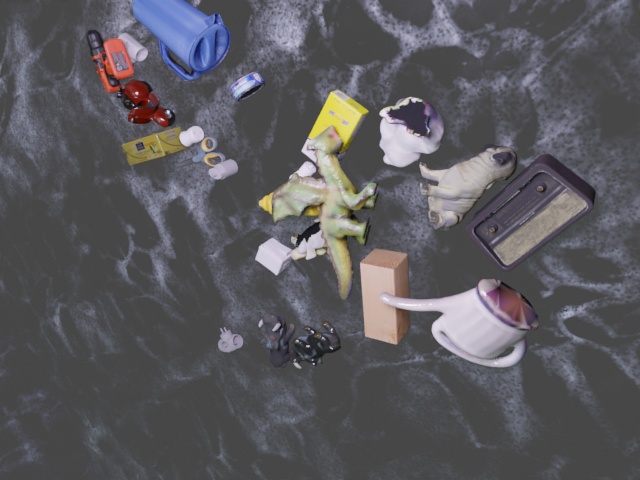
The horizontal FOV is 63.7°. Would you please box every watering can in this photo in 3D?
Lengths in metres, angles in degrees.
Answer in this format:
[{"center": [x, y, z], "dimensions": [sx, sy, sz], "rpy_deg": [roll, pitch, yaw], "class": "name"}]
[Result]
[{"center": [0.323, 0.168, 1.145], "dimensions": [0.347, 0.106, 0.220], "rpy_deg": [31, 128, -5], "class": "watering can"}]

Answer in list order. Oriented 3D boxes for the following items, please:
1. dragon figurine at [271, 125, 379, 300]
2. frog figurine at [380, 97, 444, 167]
[{"center": [0.004, -0.061, 1.207], "dimensions": [0.243, 0.124, 0.404], "rpy_deg": [16, 108, 5], "class": "dragon figurine"}, {"center": [0.193, -0.221, 1.102], "dimensions": [0.138, 0.125, 0.156], "rpy_deg": [18, 157, 16], "class": "frog figurine"}]
